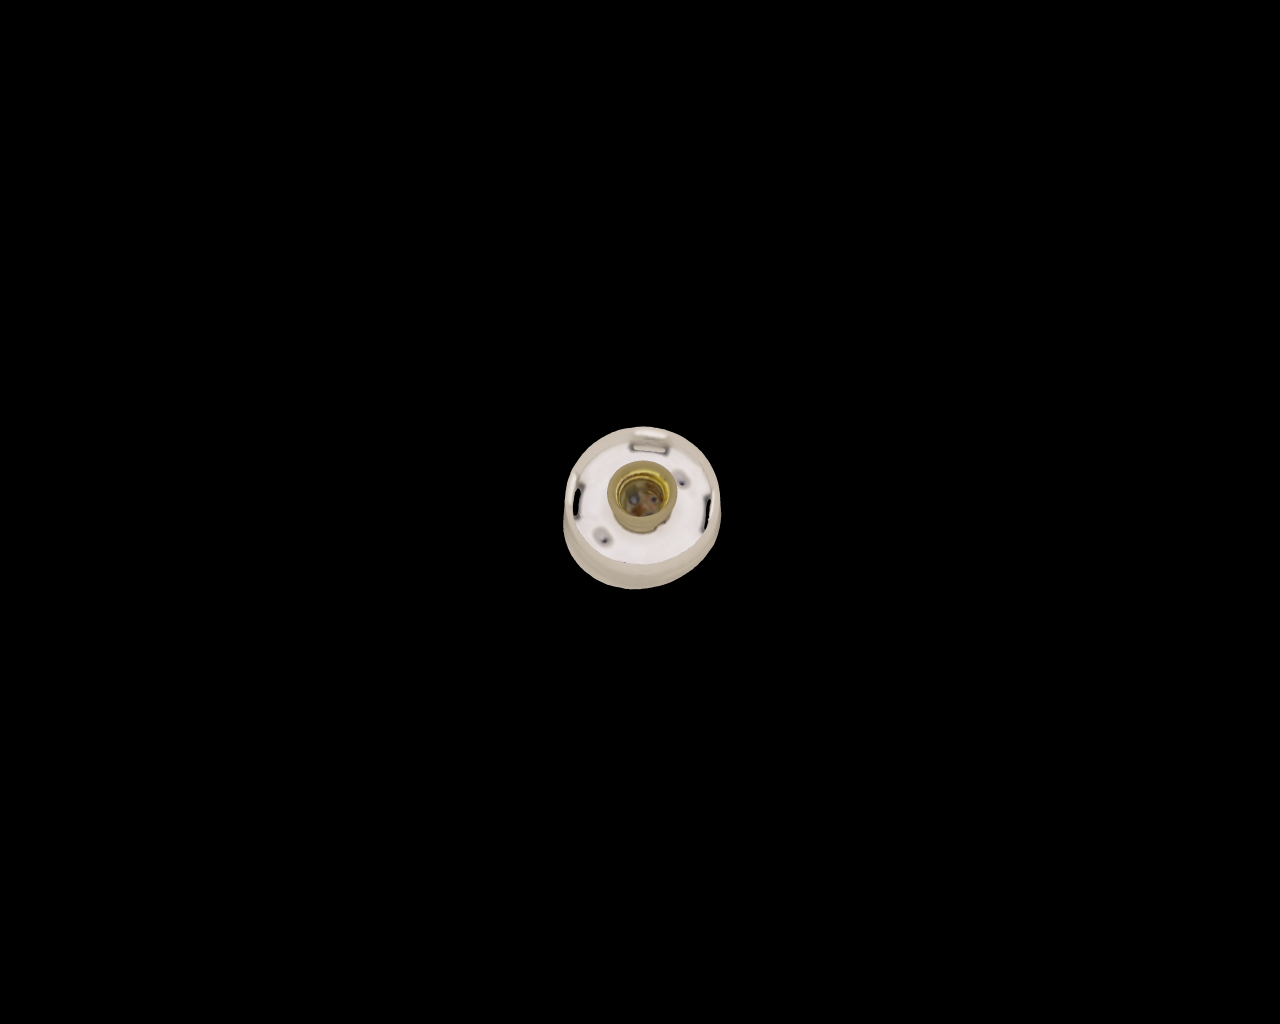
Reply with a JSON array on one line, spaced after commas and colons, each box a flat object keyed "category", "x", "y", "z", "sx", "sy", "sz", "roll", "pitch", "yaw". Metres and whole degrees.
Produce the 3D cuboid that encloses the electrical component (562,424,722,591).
[{"category": "electrical component", "x": 0.001, "y": -0.003, "z": 0.650, "sx": 0.099, "sy": 0.099, "sz": 0.064, "roll": 0, "pitch": -21, "yaw": 0}]
